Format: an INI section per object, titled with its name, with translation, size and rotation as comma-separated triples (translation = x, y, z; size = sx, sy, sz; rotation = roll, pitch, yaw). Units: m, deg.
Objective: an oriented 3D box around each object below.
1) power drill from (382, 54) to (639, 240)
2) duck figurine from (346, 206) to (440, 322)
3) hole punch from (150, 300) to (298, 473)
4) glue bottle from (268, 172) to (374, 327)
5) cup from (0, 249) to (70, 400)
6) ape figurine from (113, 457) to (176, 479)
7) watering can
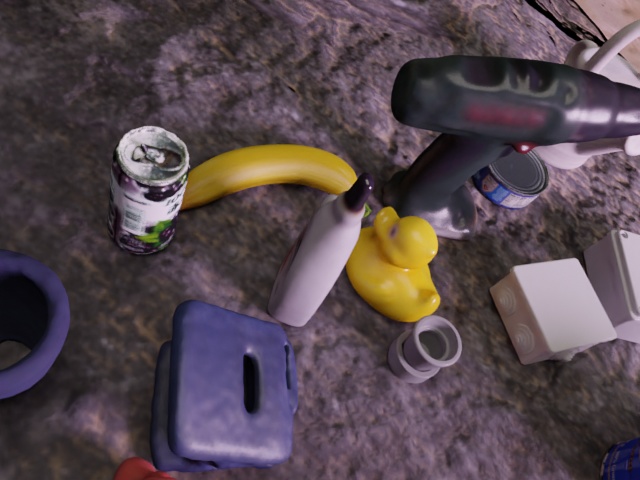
[power drill]
translation = 0.158, -0.085, 0.535
size = 0.230, 0.208, 0.075
rotation = 9, 57, -17
[duck figurine]
translation = 0.076, 0.017, 0.514
size = 0.078, 0.086, 0.104
rotation = -28, 74, -33
[hole punch]
translation = -0.062, 0.102, 0.402
size = 0.101, 0.091, 0.108
rotation = 6, 59, -19
[glue bottle]
translation = 0.004, 0.002, 0.440
size = 0.037, 0.173, 0.078
rotation = 21, 55, -9
[cup]
translation = -0.216, 0.070, 0.355
size = 0.118, 0.095, 0.091
rotation = -26, 73, -33
[ape figurine]
translation = -0.102, 0.167, 0.345
size = 0.076, 0.092, 0.077
rotation = -14, 67, -29
[watering can]
translation = 0.337, -0.172, 0.671
size = 0.101, 0.194, 0.172
rotation = -15, 67, -29
